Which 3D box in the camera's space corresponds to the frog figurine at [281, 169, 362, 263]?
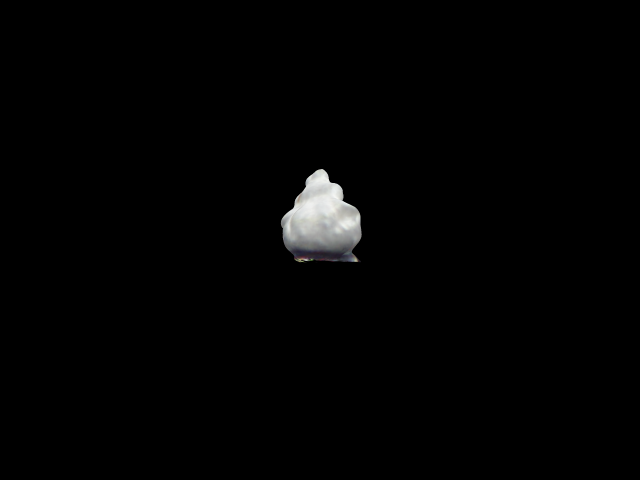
[{"bbox_3d":[0.003,-0.043,0.850,0.137,0.160,0.122,-4,-7,35],"label":"frog figurine"}]
